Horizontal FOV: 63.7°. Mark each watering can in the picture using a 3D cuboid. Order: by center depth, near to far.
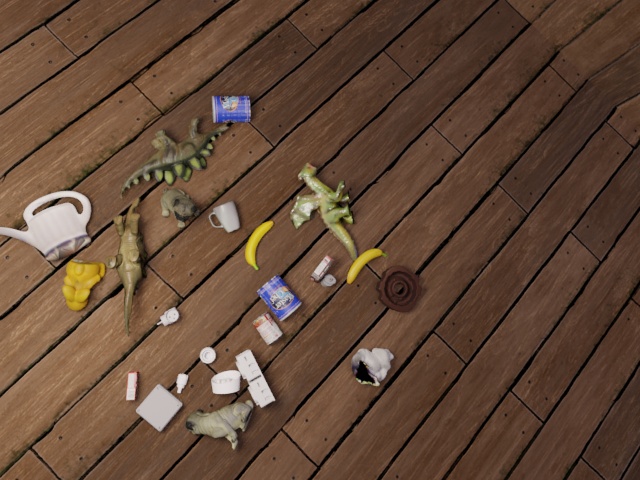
[{"bbox_3d":[-0.942,-0.028,1.758,0.350,0.103,0.225,-29,85,-18],"label":"watering can"}]

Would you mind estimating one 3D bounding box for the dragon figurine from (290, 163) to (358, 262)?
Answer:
[{"bbox_3d":[0.006,-0.100,1.995,0.242,0.122,0.409,-8,93,5],"label":"dragon figurine"}]

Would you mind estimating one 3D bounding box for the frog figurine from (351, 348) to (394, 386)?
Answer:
[{"bbox_3d":[0.193,0.454,1.905,0.138,0.120,0.162,42,37,7],"label":"frog figurine"}]
